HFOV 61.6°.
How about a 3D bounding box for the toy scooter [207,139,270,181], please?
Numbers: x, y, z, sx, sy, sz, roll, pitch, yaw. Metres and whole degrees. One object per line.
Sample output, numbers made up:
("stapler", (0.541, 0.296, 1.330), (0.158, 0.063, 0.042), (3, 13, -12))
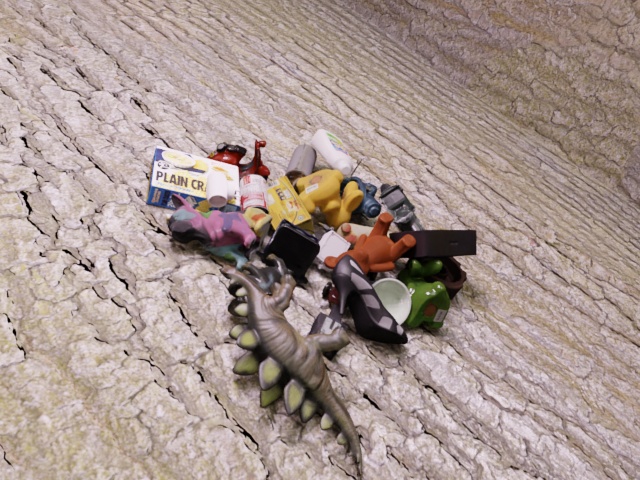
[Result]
("toy scooter", (-0.211, -0.219, 1.447), (0.184, 0.135, 0.075), (9, 41, -24))

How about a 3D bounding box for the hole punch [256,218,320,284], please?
("hole punch", (-0.069, 0.022, 1.271), (0.142, 0.115, 0.092), (31, 15, -13))

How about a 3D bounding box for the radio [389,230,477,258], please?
("radio", (0.296, 0.011, 1.408), (0.229, 0.131, 0.073), (1, 87, -40))

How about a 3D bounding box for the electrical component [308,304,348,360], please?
("electrical component", (0.018, 0.194, 1.173), (0.075, 0.047, 0.119), (28, 36, -3))

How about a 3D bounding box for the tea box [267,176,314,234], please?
("tea box", (-0.093, -0.074, 1.377), (0.098, 0.068, 0.170), (-22, 55, -8))

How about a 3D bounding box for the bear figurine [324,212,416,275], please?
("bear figurine", (0.115, 0.030, 1.283), (0.196, 0.132, 0.120), (-20, 61, -46))

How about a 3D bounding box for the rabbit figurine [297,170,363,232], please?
("rabbit figurine", (0.035, -0.105, 1.454), (0.173, 0.162, 0.122), (62, 1, -30))

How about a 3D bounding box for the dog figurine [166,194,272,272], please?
("dog figurine", (-0.240, -0.036, 1.231), (0.219, 0.108, 0.191), (28, 36, 2))

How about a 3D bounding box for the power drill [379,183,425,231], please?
("power drill", (0.228, -0.095, 1.578), (0.232, 0.086, 0.207), (60, 3, 17))

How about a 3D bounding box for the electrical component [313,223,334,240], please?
("electrical component", (-0.001, -0.004, 1.403), (0.102, 0.045, 0.078), (-13, 52, -43))

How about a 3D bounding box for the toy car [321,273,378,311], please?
("toy car", (0.078, 0.104, 1.320), (0.089, 0.053, 0.202), (26, 38, 13))

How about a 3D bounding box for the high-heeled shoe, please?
("high-heeled shoe", (0.118, 0.139, 1.222), (0.248, 0.086, 0.145), (33, 52, -34))

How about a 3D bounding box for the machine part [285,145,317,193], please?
("machine part", (-0.057, -0.214, 1.596), (0.079, 0.079, 0.243), (23, 36, -9))

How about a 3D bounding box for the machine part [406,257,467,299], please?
("machine part", (0.325, 0.087, 1.508), (0.179, 0.056, 0.179), (19, 36, -14))

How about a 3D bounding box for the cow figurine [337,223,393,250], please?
("cow figurine", (0.138, 0.001, 1.450), (0.195, 0.085, 0.127), (8, 3, -7))

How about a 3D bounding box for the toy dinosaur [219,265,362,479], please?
("toy dinosaur", (-0.047, 0.228, 1.020), (0.471, 0.105, 0.198), (46, 57, 10))

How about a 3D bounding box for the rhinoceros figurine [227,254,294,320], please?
("rhinoceros figurine", (-0.134, 0.105, 1.166), (0.112, 0.073, 0.190), (49, 37, 8))

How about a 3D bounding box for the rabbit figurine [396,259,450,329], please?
("rabbit figurine", (0.242, 0.119, 1.354), (0.121, 0.159, 0.170), (-1, 29, -22))

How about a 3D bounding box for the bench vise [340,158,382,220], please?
("bench vise", (0.072, -0.148, 1.571), (0.240, 0.128, 0.224), (13, 36, -28))
